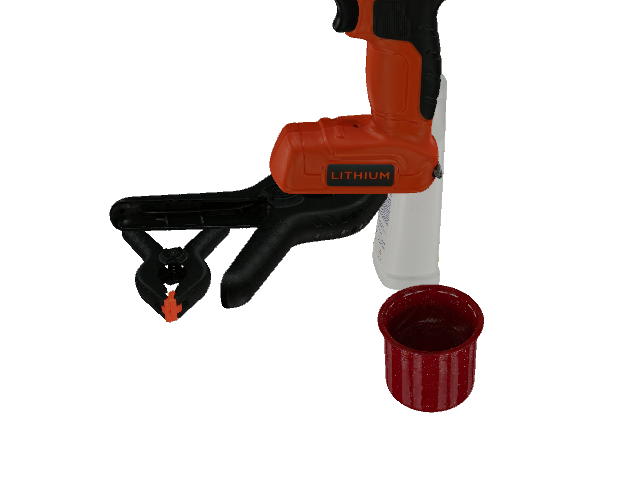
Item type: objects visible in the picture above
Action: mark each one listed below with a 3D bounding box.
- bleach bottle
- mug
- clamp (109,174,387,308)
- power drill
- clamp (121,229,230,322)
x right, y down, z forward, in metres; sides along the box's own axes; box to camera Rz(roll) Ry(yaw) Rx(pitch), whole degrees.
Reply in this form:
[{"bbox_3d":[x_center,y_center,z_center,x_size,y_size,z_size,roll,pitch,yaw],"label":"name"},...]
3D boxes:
[{"bbox_3d":[0.100,-0.079,1.130,0.068,0.251,0.102,0,26,-8],"label":"bleach bottle"},{"bbox_3d":[0.100,0.092,0.969,0.093,0.081,0.117,1,39,6],"label":"mug"},{"bbox_3d":[-0.039,-0.022,0.789,0.209,0.036,0.165,-25,36,-37],"label":"clamp"},{"bbox_3d":[0.013,-0.117,0.624,0.184,0.188,0.057,1,37,-8],"label":"power drill"},{"bbox_3d":[-0.148,0.023,1.148,0.120,0.039,0.171,-13,38,-7],"label":"clamp"}]
